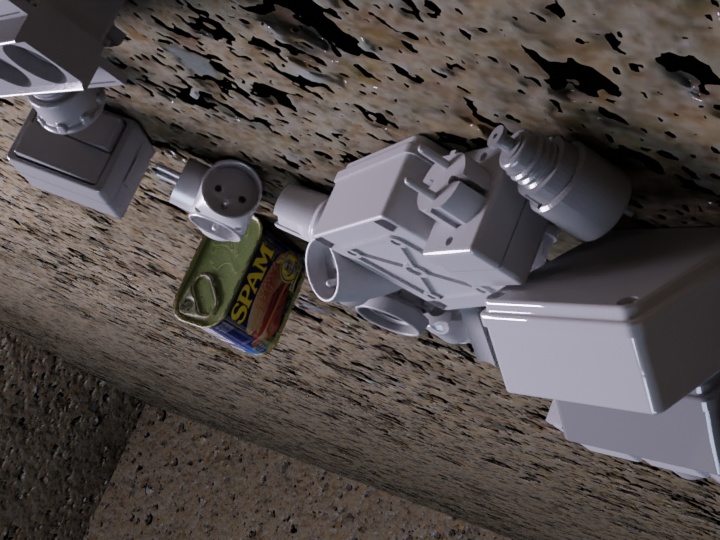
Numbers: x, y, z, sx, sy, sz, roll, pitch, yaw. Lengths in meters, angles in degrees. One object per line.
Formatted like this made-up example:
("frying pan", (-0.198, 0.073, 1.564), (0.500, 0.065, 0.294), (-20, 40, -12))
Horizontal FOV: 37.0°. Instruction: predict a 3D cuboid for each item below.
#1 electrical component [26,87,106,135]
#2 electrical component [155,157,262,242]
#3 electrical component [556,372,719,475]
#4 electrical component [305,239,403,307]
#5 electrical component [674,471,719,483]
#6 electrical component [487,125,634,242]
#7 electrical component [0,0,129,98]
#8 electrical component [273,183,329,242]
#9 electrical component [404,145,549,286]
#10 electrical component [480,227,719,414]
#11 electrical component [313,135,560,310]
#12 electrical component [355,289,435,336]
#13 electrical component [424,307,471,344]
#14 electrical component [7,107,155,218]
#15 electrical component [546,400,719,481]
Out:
("electrical component", (-0.196, -0.121, 0.694), (0.048, 0.048, 0.062), (18, 157, 20))
("electrical component", (-0.114, -0.057, 0.792), (0.079, 0.044, 0.077), (25, 165, -7))
("electrical component", (0.183, 0.058, 0.612), (0.109, 0.109, 0.056), (6, 119, 49))
("electrical component", (0.000, 0.000, 0.731), (0.077, 0.044, 0.079), (-12, 161, -30))
("electrical component", (0.290, 0.140, 0.860), (0.074, 0.052, 0.138), (34, 162, -35))
("electrical component", (0.096, -0.046, 0.525), (0.078, 0.040, 0.040), (30, 164, -20))
("electrical component", (-0.184, -0.134, 0.589), (0.121, 0.063, 0.079), (7, 158, 47))
("electrical component", (-0.032, -0.037, 0.751), (0.046, 0.040, 0.040), (23, 166, 24))
("electrical component", (0.056, -0.037, 0.563), (0.077, 0.065, 0.047), (30, 164, -25))
("electrical component", (0.139, 0.023, 0.555), (0.109, 0.109, 0.056), (1, 113, 56))
("electrical component", (0.043, -0.024, 0.648), (0.109, 0.056, 0.109), (28, 164, -20))
("electrical component", (0.031, 0.013, 0.795), (0.058, 0.057, 0.078), (27, 165, -13))
("electrical component", (0.078, 0.038, 0.839), (0.043, 0.043, 0.062), (9, 162, 42))
("electrical component", (-0.211, -0.089, 0.791), (0.096, 0.061, 0.061), (20, 165, 11))
("electrical component", (0.211, 0.082, 0.703), (0.150, 0.089, 0.062), (6, 158, 48))
